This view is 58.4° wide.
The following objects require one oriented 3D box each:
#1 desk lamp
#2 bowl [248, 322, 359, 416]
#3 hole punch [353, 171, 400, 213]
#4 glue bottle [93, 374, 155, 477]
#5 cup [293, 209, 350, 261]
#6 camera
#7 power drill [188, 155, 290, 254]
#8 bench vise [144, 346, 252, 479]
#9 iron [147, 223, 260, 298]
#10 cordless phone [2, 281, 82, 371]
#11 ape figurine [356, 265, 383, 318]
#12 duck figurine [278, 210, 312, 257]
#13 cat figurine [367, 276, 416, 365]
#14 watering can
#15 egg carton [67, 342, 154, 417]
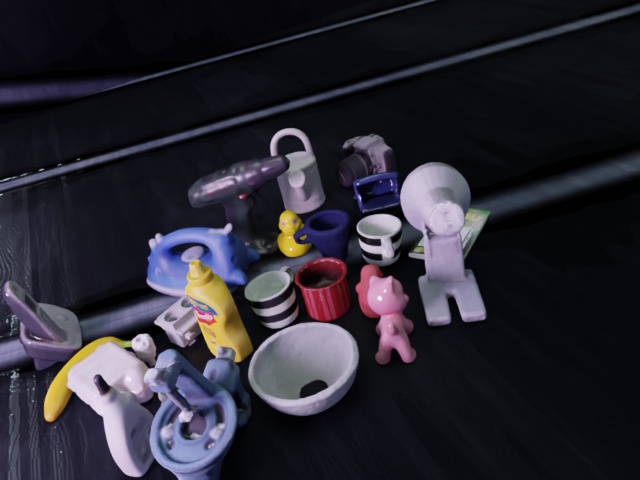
[{"bbox_3d":[0.208,-0.003,0.959,0.118,0.214,0.203,-10,32,6],"label":"desk lamp"},{"bbox_3d":[-0.018,0.205,0.860,0.167,0.075,0.167,-10,32,7],"label":"bowl"},{"bbox_3d":[0.125,-0.124,1.294,0.108,0.091,0.101,-13,32,3],"label":"hole punch"},{"bbox_3d":[-0.274,0.249,0.799,0.037,0.173,0.078,-2,35,20],"label":"glue bottle"},{"bbox_3d":[0.010,0.004,1.138,0.118,0.095,0.091,-20,33,-8],"label":"cup"},{"bbox_3d":[0.095,-0.198,1.410,0.137,0.101,0.142,-31,36,-25],"label":"camera"},{"bbox_3d":[-0.152,-0.072,1.211,0.229,0.209,0.075,-8,33,11],"label":"power drill"},{"bbox_3d":[-0.175,0.211,0.775,0.121,0.220,0.207,-15,32,0],"label":"bench vise"},{"bbox_3d":[-0.261,0.032,1.157,0.257,0.142,0.119,-3,34,17],"label":"iron"},{"bbox_3d":[-0.523,0.133,1.063,0.094,0.185,0.147,-25,34,-17],"label":"cordless phone"},{"bbox_3d":[0.094,0.082,0.988,0.077,0.092,0.076,12,41,36],"label":"ape figurine"},{"bbox_3d":[-0.059,-0.025,1.218,0.077,0.086,0.104,-12,32,4],"label":"duck figurine"},{"bbox_3d":[0.110,0.114,0.908,0.067,0.118,0.127,-9,33,8],"label":"cat figurine"},{"bbox_3d":[-0.052,-0.164,1.328,0.101,0.194,0.172,-25,34,-16],"label":"watering can"},{"bbox_3d":[-0.344,0.233,0.949,0.149,0.069,0.107,17,44,39],"label":"egg carton"}]
